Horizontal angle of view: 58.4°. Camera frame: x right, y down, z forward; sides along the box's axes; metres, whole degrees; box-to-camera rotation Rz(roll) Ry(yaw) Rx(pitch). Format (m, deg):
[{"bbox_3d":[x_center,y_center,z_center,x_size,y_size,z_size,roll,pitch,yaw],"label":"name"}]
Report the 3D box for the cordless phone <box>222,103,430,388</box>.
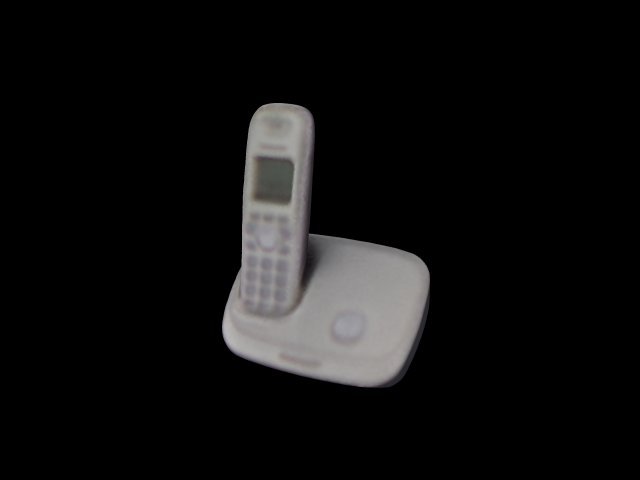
[{"bbox_3d":[0.004,0.001,0.400,0.147,0.185,0.094,8,20,23],"label":"cordless phone"}]
